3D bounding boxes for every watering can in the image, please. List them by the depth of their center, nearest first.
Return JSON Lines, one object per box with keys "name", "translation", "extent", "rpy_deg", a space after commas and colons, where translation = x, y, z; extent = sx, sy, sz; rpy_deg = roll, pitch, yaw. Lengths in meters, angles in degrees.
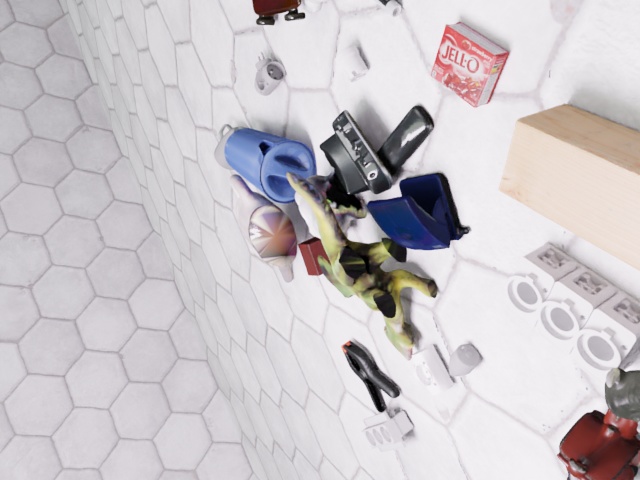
{"name": "watering can", "translation": [-0.114, -0.002, 1.228], "extent": [0.342, 0.104, 0.227], "rpy_deg": [62, 170, -26]}

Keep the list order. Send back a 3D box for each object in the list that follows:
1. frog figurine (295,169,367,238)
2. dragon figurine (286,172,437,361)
{"name": "frog figurine", "translation": [0.003, -0.051, 1.013], "extent": [0.137, 0.125, 0.156], "rpy_deg": [47, 138, 0]}
{"name": "dragon figurine", "translation": [0.053, 0.057, 0.933], "extent": [0.409, 0.124, 0.240], "rpy_deg": [49, 155, -4]}
